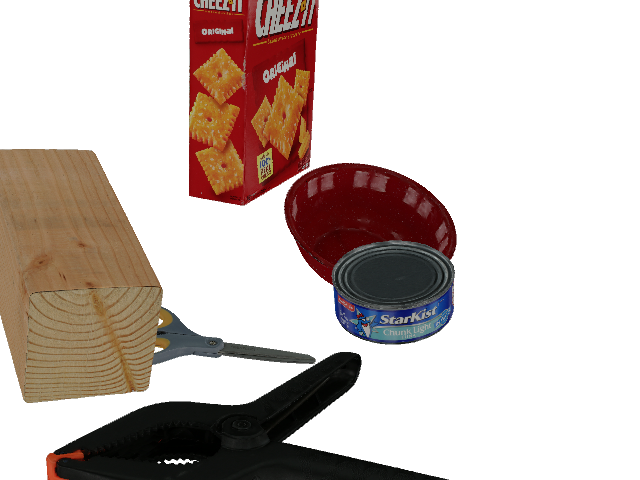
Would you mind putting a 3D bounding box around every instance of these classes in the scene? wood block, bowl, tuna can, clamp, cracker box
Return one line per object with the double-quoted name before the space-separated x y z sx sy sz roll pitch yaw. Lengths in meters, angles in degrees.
"wood block" -0.191 0.017 0.792 0.090 0.091 0.206 -2 31 -26
"bowl" 0.041 0.000 0.988 0.162 0.055 0.162 9 42 -8
"tuna can" 0.051 0.036 0.751 0.086 0.034 0.086 -3 31 2
"clamp" -0.041 0.110 0.581 0.209 0.036 0.165 -2 21 -14
"cracker box" -0.063 -0.159 1.058 0.072 0.214 0.164 11 21 21

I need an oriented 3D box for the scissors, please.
"scissors" -0.111 0.090 1.011 0.201 0.016 0.096 -1 32 -9
